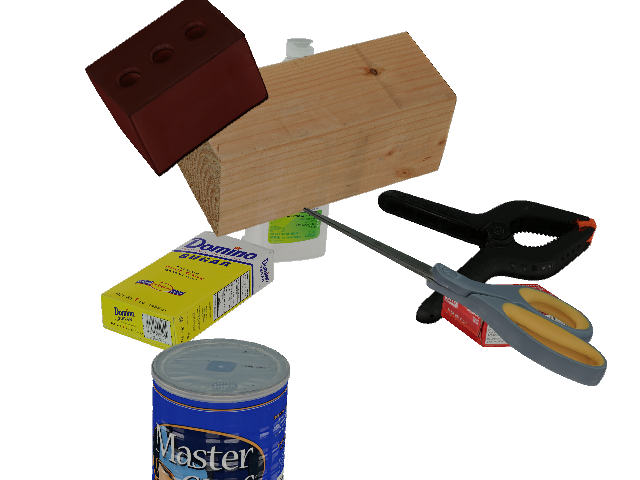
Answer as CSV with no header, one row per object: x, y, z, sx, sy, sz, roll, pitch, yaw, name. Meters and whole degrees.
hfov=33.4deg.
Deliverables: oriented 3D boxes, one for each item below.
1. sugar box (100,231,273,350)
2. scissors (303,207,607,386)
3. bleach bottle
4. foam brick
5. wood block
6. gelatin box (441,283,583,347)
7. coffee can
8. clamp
-0.133,0.047,1.097,0.093,0.048,0.176,16,32,26,sugar box
0.090,0.025,0.664,0.202,0.016,0.096,33,23,18,scissors
-0.037,-0.103,1.220,0.102,0.251,0.068,-5,21,-22,bleach bottle
-0.078,-0.086,0.584,0.053,0.078,0.051,46,-12,34,foam brick
-0.005,-0.089,0.870,0.205,0.091,0.090,-17,-35,-20,wood block
0.151,0.058,0.850,0.089,0.030,0.073,1,16,-19,gelatin box
-0.077,0.158,0.810,0.103,0.140,0.103,3,17,-1,coffee can
0.168,0.011,1.036,0.210,0.164,0.036,-2,-42,-5,clamp
